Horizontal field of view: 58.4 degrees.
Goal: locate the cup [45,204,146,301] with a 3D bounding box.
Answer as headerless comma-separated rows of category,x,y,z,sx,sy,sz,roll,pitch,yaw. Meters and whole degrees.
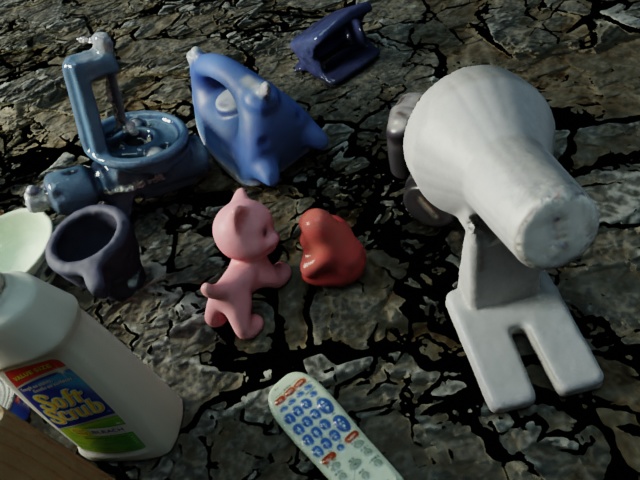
cup,-0.226,0.032,0.614,0.092,0.095,0.117,-25,49,-5

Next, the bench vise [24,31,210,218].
bench vise,-0.243,-0.106,0.649,0.121,0.220,0.208,27,63,32

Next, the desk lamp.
desk lamp,0.152,-0.005,0.458,0.118,0.214,0.203,-17,49,2

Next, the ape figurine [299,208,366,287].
ape figurine,0.005,0.002,0.575,0.076,0.092,0.078,27,63,32

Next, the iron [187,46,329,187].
iron,-0.111,-0.177,0.722,0.119,0.142,0.257,-39,52,-17

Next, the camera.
camera,0.127,-0.092,0.612,0.142,0.101,0.137,18,58,28

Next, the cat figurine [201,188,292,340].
cat figurine,-0.081,0.015,0.571,0.067,0.118,0.128,11,55,23

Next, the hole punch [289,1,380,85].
hole punch,0.015,-0.289,0.812,0.109,0.091,0.100,-39,52,-16
